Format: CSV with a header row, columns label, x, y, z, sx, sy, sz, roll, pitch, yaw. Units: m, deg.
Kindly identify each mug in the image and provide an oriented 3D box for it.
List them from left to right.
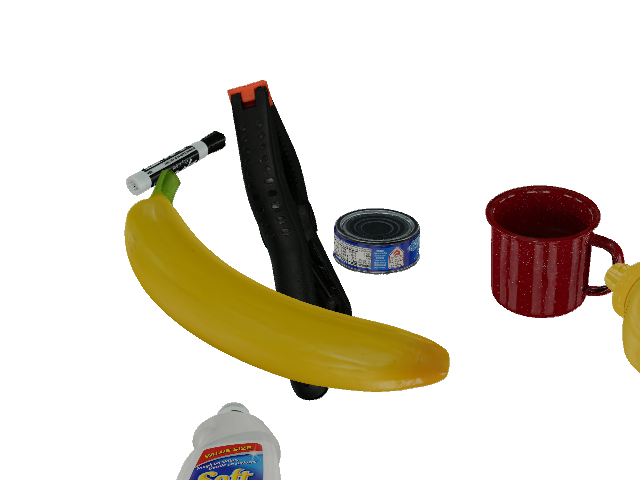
label,x,y,z,sx,sy,sz,roll,pitch,yaw
mug,0.195,0.013,0.890,0.117,0.081,0.093,13,35,26

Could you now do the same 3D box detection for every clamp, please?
label,x,y,z,sx,sy,sz,roll,pitch,yaw
clamp,-0.020,-0.008,0.753,0.036,0.210,0.164,-14,5,10

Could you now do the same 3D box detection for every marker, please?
label,x,y,z,sx,sy,sz,roll,pitch,yaw
marker,-0.135,-0.076,1.017,0.020,0.020,0.120,0,26,44

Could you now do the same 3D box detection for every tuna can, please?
label,x,y,z,sx,sy,sz,roll,pitch,yaw
tuna can,0.055,-0.001,1.049,0.086,0.034,0.086,0,25,0

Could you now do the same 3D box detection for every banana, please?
label,x,y,z,sx,sy,sz,roll,pitch,yaw
banana,-0.033,0.025,0.517,0.198,0.069,0.037,34,-26,26

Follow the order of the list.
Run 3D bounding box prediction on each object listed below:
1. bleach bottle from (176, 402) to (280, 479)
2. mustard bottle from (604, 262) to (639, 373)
label,x,y,z,sx,sy,sz,roll,pitch,yaw
bleach bottle,-0.082,0.211,0.855,0.102,0.068,0.251,-2,25,-2
mustard bottle,0.238,0.062,0.631,0.096,0.058,0.192,-20,32,-20
